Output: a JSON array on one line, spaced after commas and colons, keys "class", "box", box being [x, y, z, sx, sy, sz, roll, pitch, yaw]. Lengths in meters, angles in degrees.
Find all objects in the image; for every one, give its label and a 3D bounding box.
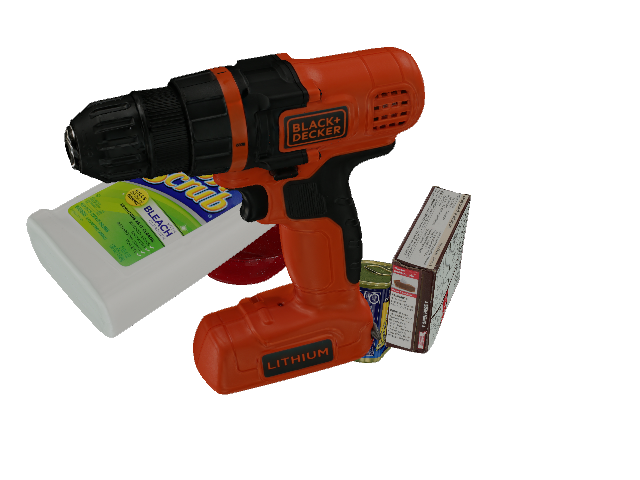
[{"class": "power drill", "box": [-0.035, -0.007, 0.570, 0.184, 0.188, 0.057, -12, 39, -17]}, {"class": "can of meat", "box": [0.048, 0.071, 1.091, 0.057, 0.084, 0.102, 9, 11, 16]}, {"class": "bleach bottle", "box": [-0.079, -0.039, 0.777, 0.250, 0.103, 0.068, -36, -24, -23]}, {"class": "pudding box", "box": [0.088, 0.023, 0.866, 0.039, 0.090, 0.113, 12, 38, 15]}, {"class": "bowl", "box": [-0.099, 0.010, 1.315, 0.162, 0.055, 0.162, 3, 26, -2]}]
